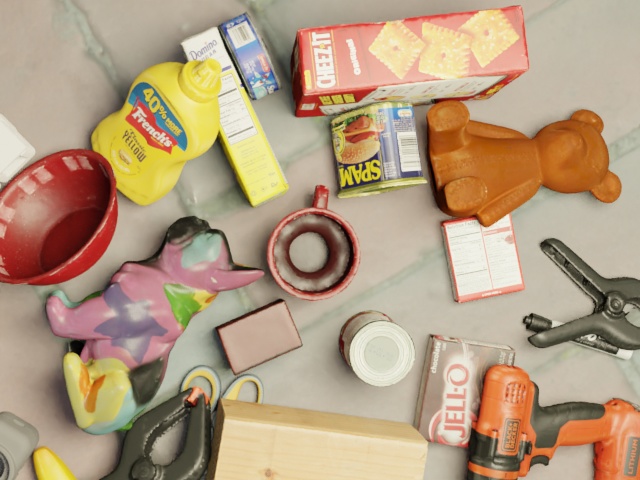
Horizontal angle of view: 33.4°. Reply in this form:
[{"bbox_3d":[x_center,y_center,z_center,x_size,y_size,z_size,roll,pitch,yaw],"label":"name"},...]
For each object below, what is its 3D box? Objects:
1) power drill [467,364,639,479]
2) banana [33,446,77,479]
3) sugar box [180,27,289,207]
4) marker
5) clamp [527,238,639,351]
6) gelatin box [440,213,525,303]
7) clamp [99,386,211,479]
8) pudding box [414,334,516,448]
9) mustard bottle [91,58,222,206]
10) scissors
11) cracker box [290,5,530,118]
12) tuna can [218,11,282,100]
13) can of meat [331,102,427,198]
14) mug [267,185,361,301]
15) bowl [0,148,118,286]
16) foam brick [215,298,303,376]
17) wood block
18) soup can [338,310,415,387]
[{"bbox_3d":[0.242,0.227,1.104,0.187,0.057,0.184,8,93,-20],"label":"power drill"},{"bbox_3d":[-0.220,0.287,1.108,0.198,0.037,0.069,28,88,-1],"label":"banana"},{"bbox_3d":[-0.087,-0.121,1.083,0.048,0.093,0.176,-27,92,-4],"label":"sugar box"},{"bbox_3d":[0.276,0.103,1.146,0.121,0.020,0.020,17,90,-4],"label":"marker"},{"bbox_3d":[0.298,0.080,1.129,0.171,0.039,0.120,22,77,-2],"label":"clamp"},{"bbox_3d":[0.172,0.017,1.133,0.073,0.030,0.089,-11,91,-2],"label":"gelatin box"},{"bbox_3d":[-0.164,0.246,1.063,0.165,0.036,0.210,30,71,24],"label":"clamp"},{"bbox_3d":[0.152,0.162,1.129,0.090,0.039,0.113,9,91,-4],"label":"pudding box"},{"bbox_3d":[-0.149,-0.116,1.038,0.058,0.192,0.096,-32,86,-45],"label":"mustard bottle"},{"bbox_3d":[-0.135,0.219,1.124,0.096,0.016,0.202,34,88,-2],"label":"scissors"},{"bbox_3d":[0.081,-0.174,1.057,0.213,0.164,0.072,-6,89,-4],"label":"cracker box"},{"bbox_3d":[-0.072,-0.186,1.086,0.033,0.086,0.086,-25,92,-2],"label":"tuna can"},{"bbox_3d":[0.057,-0.091,1.089,0.057,0.102,0.084,-7,88,-35],"label":"can of meat"},{"bbox_3d":[-0.007,0.001,1.095,0.093,0.081,0.117,6,91,-4],"label":"mug"},{"bbox_3d":[-0.260,-0.012,1.068,0.162,0.055,0.162,-15,51,19],"label":"bowl"},{"bbox_3d":[-0.064,0.100,1.106,0.078,0.053,0.051,-23,93,-8],"label":"foam brick"},{"bbox_3d":[-0.005,0.226,1.086,0.206,0.090,0.091,9,92,-9],"label":"wood block"},{"bbox_3d":[0.057,0.110,1.091,0.068,0.102,0.068,0,91,-4],"label":"soup can"}]
